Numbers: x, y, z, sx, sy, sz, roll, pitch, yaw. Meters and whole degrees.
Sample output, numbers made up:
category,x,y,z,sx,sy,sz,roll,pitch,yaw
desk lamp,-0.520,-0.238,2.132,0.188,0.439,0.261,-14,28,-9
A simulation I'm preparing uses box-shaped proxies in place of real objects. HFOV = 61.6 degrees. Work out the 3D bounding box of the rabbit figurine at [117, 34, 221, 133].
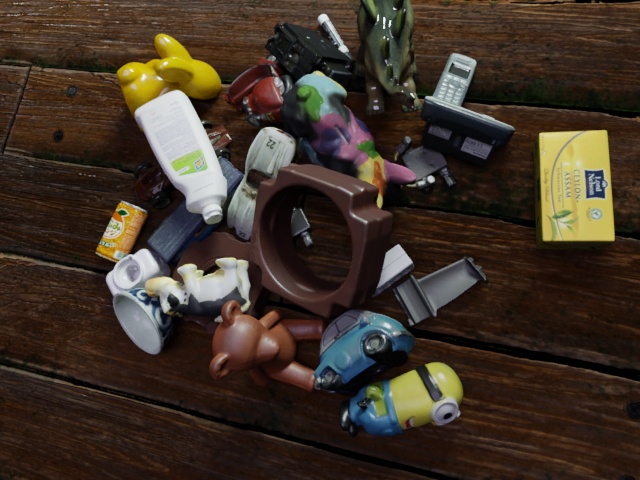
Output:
category,x,y,z,sx,sy,sz,roll,pitch,yaw
rabbit figurine,-0.270,-0.293,0.981,0.173,0.162,0.122,-8,63,-6

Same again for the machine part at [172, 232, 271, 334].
category,x,y,z,sx,sy,sz,roll,pitch,yaw
machine part,-0.164,0.073,0.905,0.179,0.056,0.179,-3,75,13

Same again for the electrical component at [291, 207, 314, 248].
category,x,y,z,sx,sy,sz,roll,pitch,yaw
electrical component,-0.049,-0.021,0.916,0.063,0.021,0.094,-28,73,7

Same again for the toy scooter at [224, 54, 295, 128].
category,x,y,z,sx,sy,sz,roll,pitch,yaw
toy scooter,-0.105,-0.255,0.944,0.135,0.075,0.184,-26,47,10

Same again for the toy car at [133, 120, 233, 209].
category,x,y,z,sx,sy,sz,roll,pitch,yaw
toy car,-0.253,-0.141,0.979,0.202,0.053,0.089,-34,69,5

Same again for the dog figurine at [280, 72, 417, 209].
category,x,y,z,sx,sy,sz,roll,pitch,yaw
dog figurine,0.048,-0.144,0.847,0.108,0.191,0.219,-40,56,-5

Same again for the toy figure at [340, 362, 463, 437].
category,x,y,z,sx,sy,sz,roll,pitch,yaw
toy figure,0.119,0.235,0.786,0.180,0.082,0.089,-14,76,13

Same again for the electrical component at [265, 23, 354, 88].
category,x,y,z,sx,sy,sz,roll,pitch,yaw
electrical component,-0.010,-0.310,0.922,0.134,0.115,0.058,47,125,18

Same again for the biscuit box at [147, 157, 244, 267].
category,x,y,z,sx,sy,sz,roll,pitch,yaw
biscuit box,-0.210,-0.046,0.941,0.063,0.059,0.202,41,88,18

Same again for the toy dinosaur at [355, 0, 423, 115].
category,x,y,z,sx,sy,sz,roll,pitch,yaw
toy dinosaur,0.106,-0.352,0.866,0.105,0.198,0.472,-6,43,1

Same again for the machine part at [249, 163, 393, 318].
category,x,y,z,sx,sy,sz,roll,pitch,yaw
machine part,-0.002,-0.002,0.807,0.201,0.087,0.201,22,115,30

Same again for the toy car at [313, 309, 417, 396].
category,x,y,z,sx,sy,sz,roll,pitch,yaw
toy car,0.057,0.160,0.813,0.162,0.109,0.103,-36,57,13

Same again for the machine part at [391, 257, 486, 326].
category,x,y,z,sx,sy,sz,roll,pitch,yaw
machine part,0.185,0.072,0.831,0.139,0.039,0.084,-27,67,8

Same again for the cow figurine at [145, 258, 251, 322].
category,x,y,z,sx,sy,sz,roll,pitch,yaw
cow figurine,-0.192,0.088,0.845,0.167,0.068,0.098,-13,78,11

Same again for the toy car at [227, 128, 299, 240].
category,x,y,z,sx,sy,sz,roll,pitch,yaw
toy car,-0.098,-0.088,0.892,0.074,0.056,0.201,28,114,8

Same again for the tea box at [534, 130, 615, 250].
category,x,y,z,sx,sy,sz,roll,pitch,yaw
tea box,0.375,-0.072,0.802,0.098,0.068,0.169,-2,76,14

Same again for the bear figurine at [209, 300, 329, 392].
category,x,y,z,sx,sy,sz,roll,pitch,yaw
bear figurine,-0.072,0.156,0.790,0.132,0.195,0.120,7,76,14

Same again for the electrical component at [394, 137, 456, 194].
category,x,y,z,sx,sy,sz,roll,pitch,yaw
electrical component,0.166,-0.122,0.876,0.078,0.045,0.102,-23,73,9

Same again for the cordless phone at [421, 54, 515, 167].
category,x,y,z,sx,sy,sz,roll,pitch,yaw
cordless phone,0.247,-0.222,0.868,0.147,0.088,0.184,22,58,7
